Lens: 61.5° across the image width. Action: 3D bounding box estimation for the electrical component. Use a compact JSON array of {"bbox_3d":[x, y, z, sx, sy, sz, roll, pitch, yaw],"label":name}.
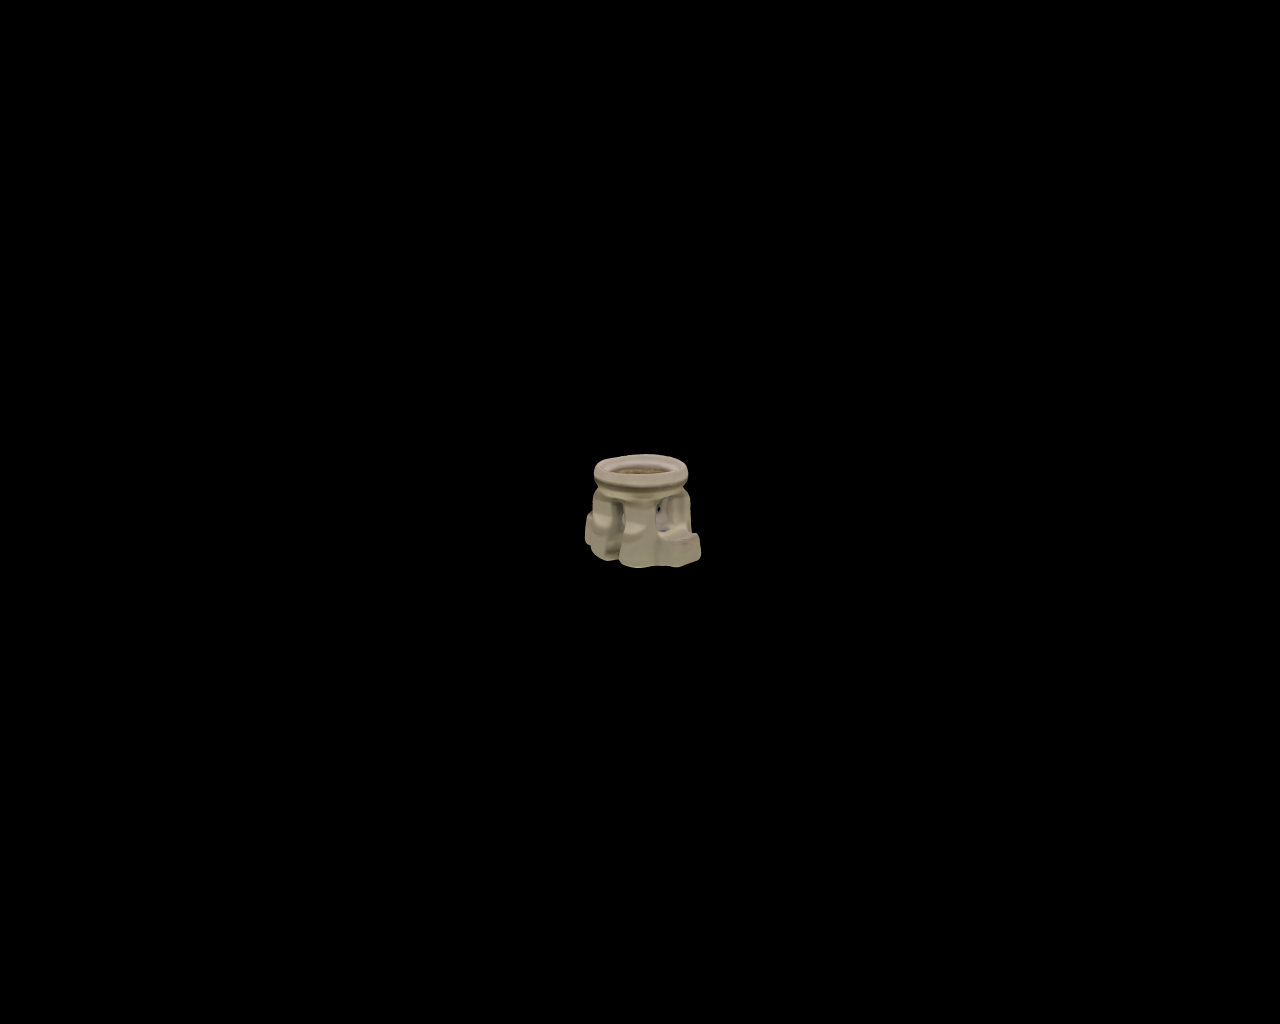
[{"bbox_3d":[0.001,-0.003,0.650,0.078,0.056,0.058,14,22,40],"label":"electrical component"}]
